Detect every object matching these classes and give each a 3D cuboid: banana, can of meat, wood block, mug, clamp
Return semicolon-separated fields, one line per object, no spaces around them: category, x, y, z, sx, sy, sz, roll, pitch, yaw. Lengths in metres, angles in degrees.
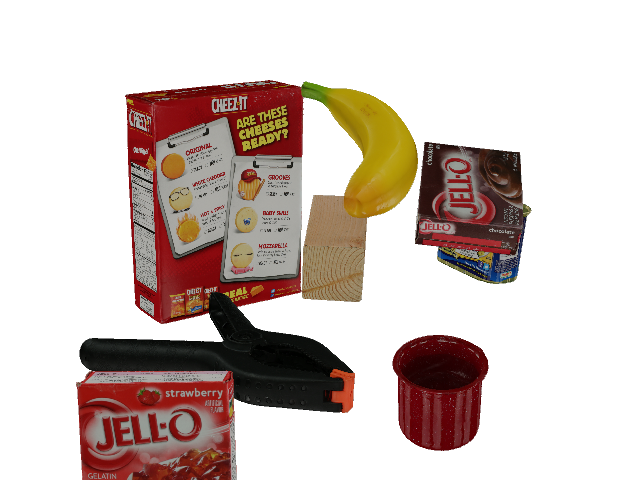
banana;0.034;-0.063;0.745;0.069;0.037;0.198;-5;29;-8
can of meat;0.179;-0.007;1.188;0.057;0.084;0.102;-12;27;-37
wood block;0.025;0.008;1.651;0.091;0.090;0.206;3;24;2
mug;0.126;0.148;1.068;0.093;0.081;0.117;22;39;35
clamp;-0.059;0.087;0.840;0.210;0.036;0.164;11;20;26

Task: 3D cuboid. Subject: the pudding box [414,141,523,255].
pudding box;0.132;-0.039;0.952;0.090;0.039;0.113;7;39;3

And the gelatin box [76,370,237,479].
gelatin box;-0.094;0.114;0.619;0.089;0.073;0.030;-1;8;3

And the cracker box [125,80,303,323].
cracker box;-0.101;-0.041;1.041;0.163;0.214;0.072;-11;20;-34
